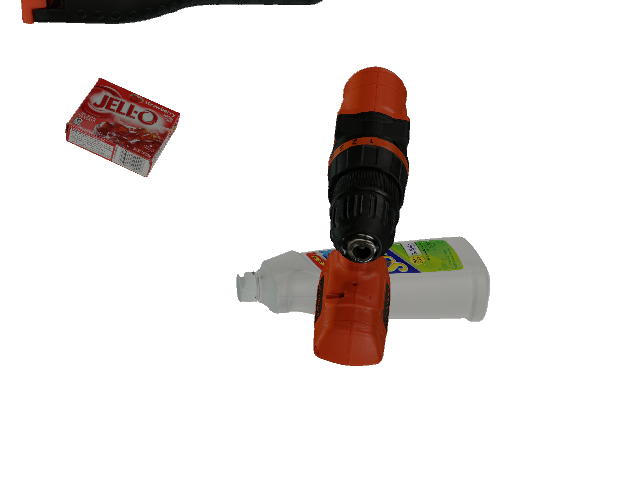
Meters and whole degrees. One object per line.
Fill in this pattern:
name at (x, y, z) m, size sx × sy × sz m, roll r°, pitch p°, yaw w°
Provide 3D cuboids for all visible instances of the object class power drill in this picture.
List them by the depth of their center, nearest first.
power drill at (0.029, -0.001, 0.743) m, size 0.057 × 0.188 × 0.184 m, roll 8°, pitch 41°, yaw 2°

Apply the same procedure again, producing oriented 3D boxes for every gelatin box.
gelatin box at (-0.192, -0.111, 1.038) m, size 0.089 × 0.073 × 0.030 m, roll 25°, pitch -41°, yaw -2°

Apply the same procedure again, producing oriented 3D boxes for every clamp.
clamp at (-0.092, -0.154, 0.615) m, size 0.171 × 0.039 × 0.120 m, roll -9°, pitch 24°, yaw -24°

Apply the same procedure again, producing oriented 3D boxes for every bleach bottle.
bleach bottle at (0.040, 0.045, 1.106) m, size 0.250 × 0.068 × 0.102 m, roll -3°, pitch 29°, yaw -11°
